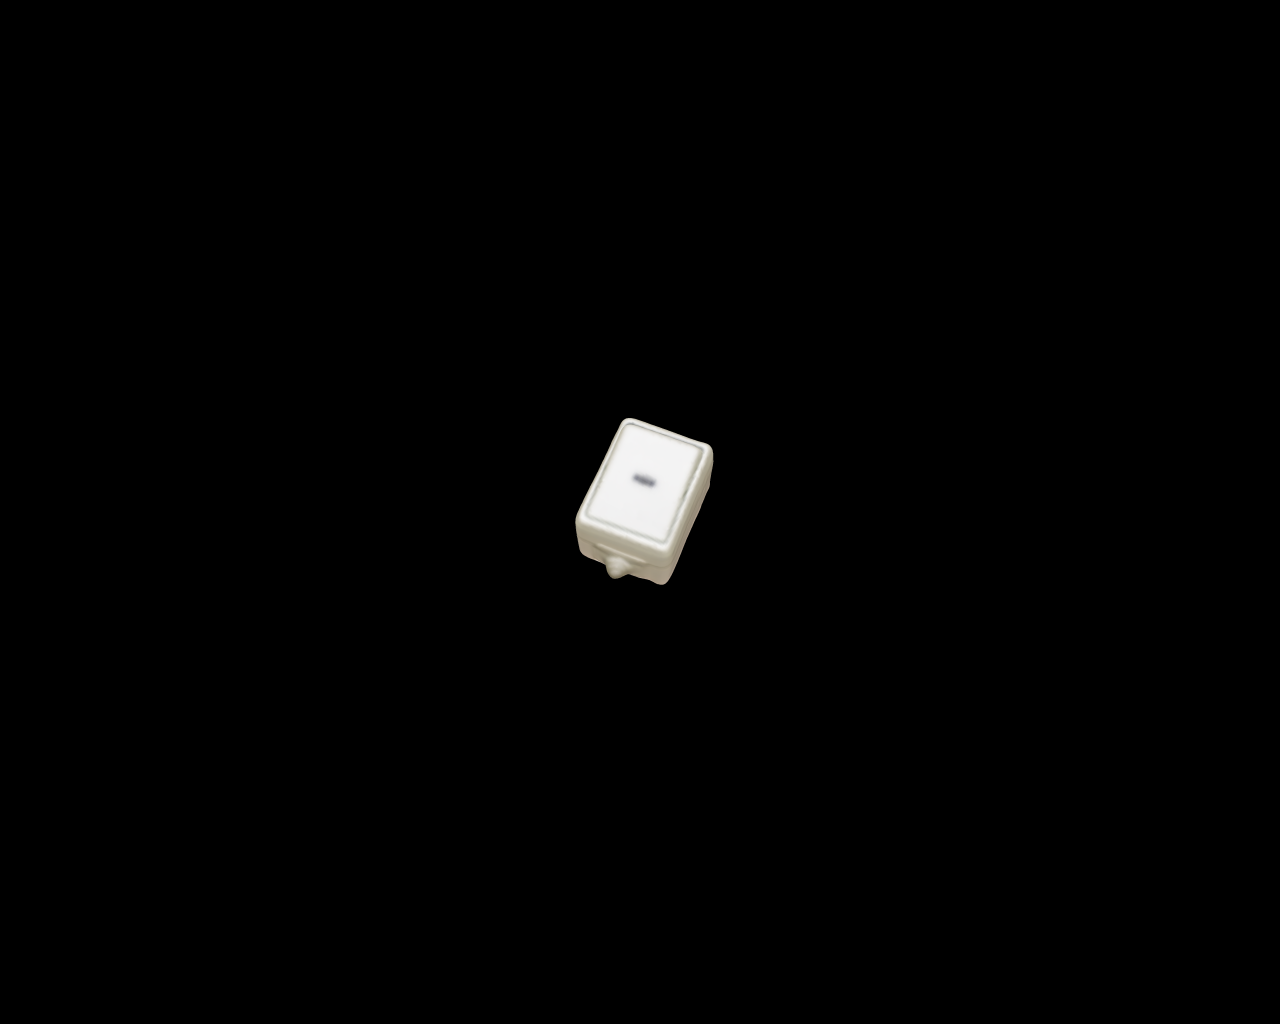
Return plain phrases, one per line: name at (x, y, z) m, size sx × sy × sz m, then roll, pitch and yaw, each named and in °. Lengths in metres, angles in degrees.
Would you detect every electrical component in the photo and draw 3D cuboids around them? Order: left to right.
electrical component at (0.001, -0.003, 0.650) m, size 0.062 × 0.096 × 0.061 m, roll 20°, pitch -24°, yaw 9°
